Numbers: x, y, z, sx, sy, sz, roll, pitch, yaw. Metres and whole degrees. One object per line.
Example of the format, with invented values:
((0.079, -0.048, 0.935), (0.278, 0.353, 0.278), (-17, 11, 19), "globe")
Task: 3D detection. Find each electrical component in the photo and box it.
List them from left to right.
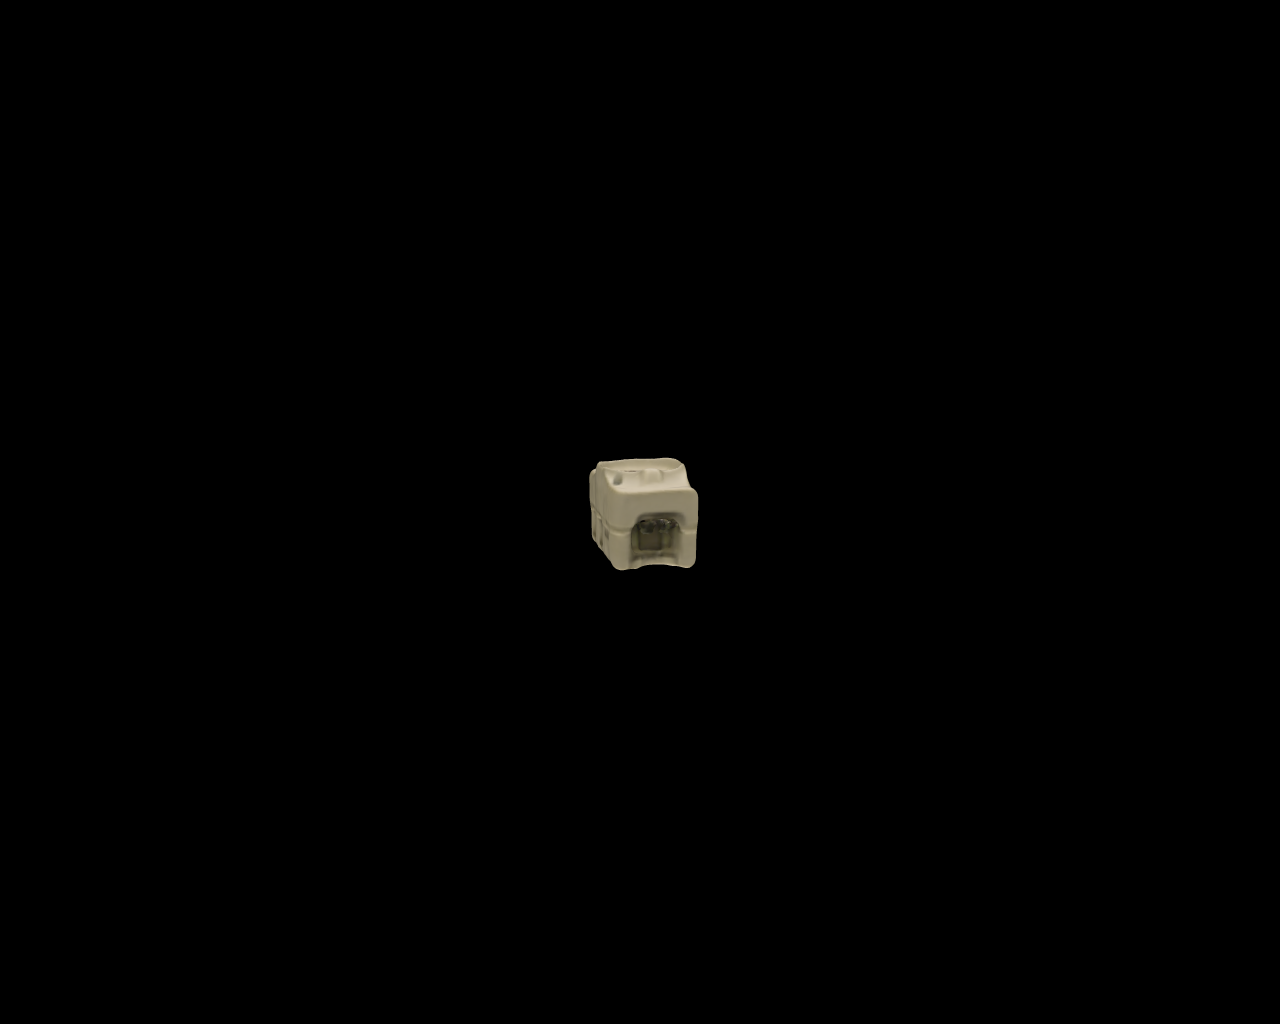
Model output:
((0.001, -0.003, 0.650), (0.050, 0.055, 0.089), (-2, 12, -11), "electrical component")
